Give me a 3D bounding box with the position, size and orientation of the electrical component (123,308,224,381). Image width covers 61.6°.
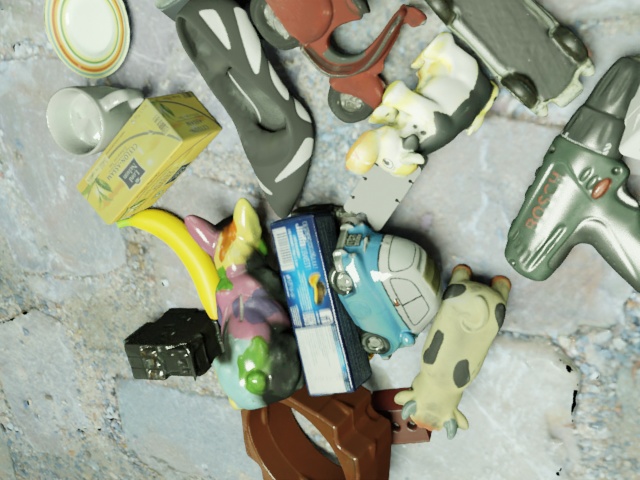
[{"bbox_3d":[-0.206,0.145,0.761,0.134,0.115,0.058,-3,107,19],"label":"electrical component"}]

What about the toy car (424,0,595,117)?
[{"bbox_3d":[0.176,-0.207,0.519,0.201,0.056,0.073,45,111,-2],"label":"toy car"}]

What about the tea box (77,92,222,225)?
[{"bbox_3d":[-0.216,-0.103,0.679,0.169,0.098,0.068,-40,92,30],"label":"tea box"}]

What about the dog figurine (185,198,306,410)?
[{"bbox_3d":[-0.091,0.065,0.647,0.109,0.191,0.219,-18,106,12],"label":"dog figurine"}]

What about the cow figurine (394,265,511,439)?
[{"bbox_3d":[0.152,0.137,0.618,0.086,0.127,0.194,23,113,15],"label":"cow figurine"}]

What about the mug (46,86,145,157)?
[{"bbox_3d":[-0.264,-0.160,0.670,0.109,0.107,0.080,-31,98,23],"label":"mug"}]

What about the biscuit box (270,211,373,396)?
[{"bbox_3d":[0.001,0.069,0.614,0.059,0.063,0.202,-13,89,26],"label":"biscuit box"}]

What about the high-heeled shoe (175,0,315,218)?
[{"bbox_3d":[-0.082,-0.133,0.587,0.086,0.145,0.248,2,105,34],"label":"high-heeled shoe"}]

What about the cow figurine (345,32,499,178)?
[{"bbox_3d":[0.101,-0.116,0.537,0.098,0.068,0.167,39,82,-5],"label":"cow figurine"}]

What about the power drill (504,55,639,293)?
[{"bbox_3d":[0.300,-0.026,0.505,0.207,0.086,0.232,39,119,18],"label":"power drill"}]

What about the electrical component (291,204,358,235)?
[{"bbox_3d":[-0.003,-0.003,0.668,0.102,0.045,0.078,1,112,20],"label":"electrical component"}]

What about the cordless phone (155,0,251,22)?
[{"bbox_3d":[-0.129,-0.340,0.572,0.147,0.089,0.184,-22,89,26],"label":"cordless phone"}]

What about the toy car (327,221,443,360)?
[{"bbox_3d":[0.082,0.049,0.594,0.103,0.109,0.161,-14,121,26],"label":"toy car"}]

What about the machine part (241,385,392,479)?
[{"bbox_3d":[-0.007,0.264,0.716,0.201,0.087,0.201,20,125,34],"label":"machine part"}]

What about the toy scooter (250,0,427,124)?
[{"bbox_3d":[0.026,-0.219,0.549,0.135,0.075,0.183,-33,112,31],"label":"toy scooter"}]
